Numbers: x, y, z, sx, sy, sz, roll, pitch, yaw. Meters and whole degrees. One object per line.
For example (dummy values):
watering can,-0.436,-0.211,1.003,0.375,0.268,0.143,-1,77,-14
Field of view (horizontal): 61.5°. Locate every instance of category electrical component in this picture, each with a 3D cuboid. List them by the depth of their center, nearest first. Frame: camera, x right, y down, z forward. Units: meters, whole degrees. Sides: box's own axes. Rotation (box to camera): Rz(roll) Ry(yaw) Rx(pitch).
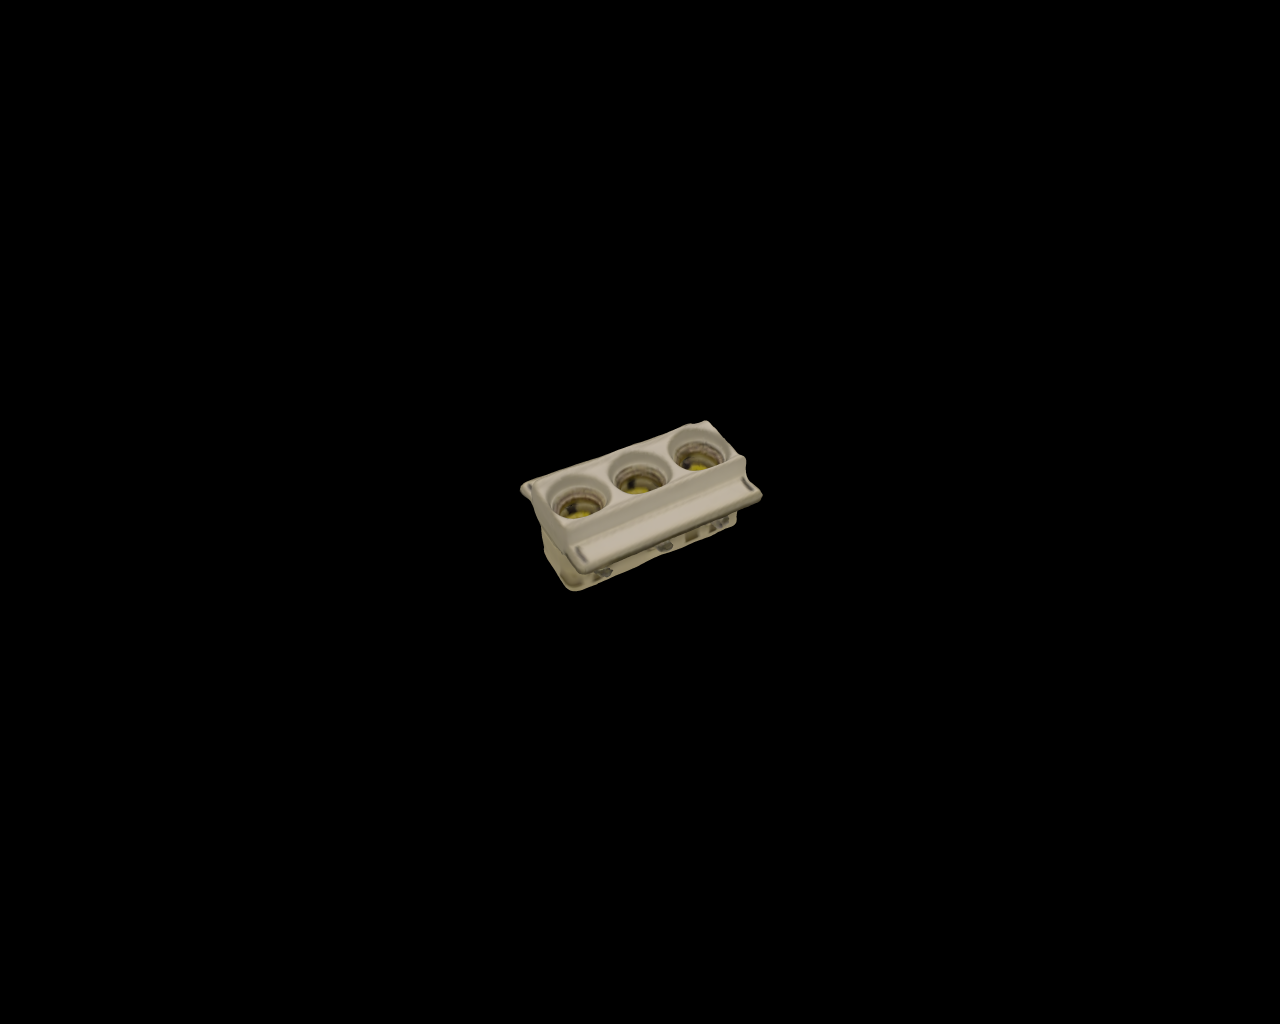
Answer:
electrical component,0.001,-0.003,0.650,0.121,0.063,0.079,-22,49,-21
